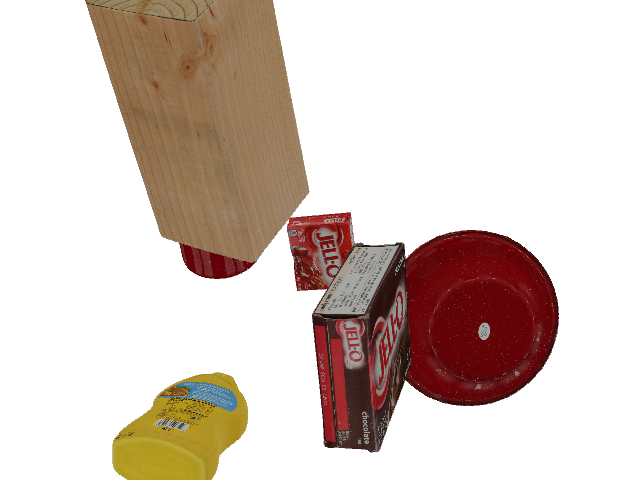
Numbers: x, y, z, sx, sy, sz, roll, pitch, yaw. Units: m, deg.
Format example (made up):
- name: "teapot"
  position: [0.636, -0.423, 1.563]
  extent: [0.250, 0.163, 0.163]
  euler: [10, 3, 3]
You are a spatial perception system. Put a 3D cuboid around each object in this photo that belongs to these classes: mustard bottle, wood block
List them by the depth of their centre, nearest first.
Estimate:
- name: "wood block"
  position: [-0.080, -0.096, 0.759]
  extent: [0.090, 0.206, 0.090]
  euler: [15, 48, 26]
- name: "mustard bottle"
  position: [-0.125, 0.180, 1.064]
  extent: [0.096, 0.058, 0.191]
  euler: [7, 19, 14]

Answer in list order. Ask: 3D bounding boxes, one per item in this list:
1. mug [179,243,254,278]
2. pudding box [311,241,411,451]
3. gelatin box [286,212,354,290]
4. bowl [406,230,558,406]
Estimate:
- name: "mug"
  position: [-0.111, -0.021, 1.065]
  extent: [0.117, 0.081, 0.093]
  euler: [27, 50, 34]
- name: "pudding box"
  position: [0.028, 0.062, 0.658]
  extent: [0.039, 0.090, 0.113]
  euler: [1, 23, 13]
- name: "gelatin box"
  position: [0.004, 0.014, 1.242]
  extent: [0.073, 0.089, 0.030]
  euler: [-4, 28, 8]
- name: "bowl"
  position: [0.136, 0.074, 0.936]
  extent: [0.162, 0.162, 0.055]
  euler: [0, 7, -3]
